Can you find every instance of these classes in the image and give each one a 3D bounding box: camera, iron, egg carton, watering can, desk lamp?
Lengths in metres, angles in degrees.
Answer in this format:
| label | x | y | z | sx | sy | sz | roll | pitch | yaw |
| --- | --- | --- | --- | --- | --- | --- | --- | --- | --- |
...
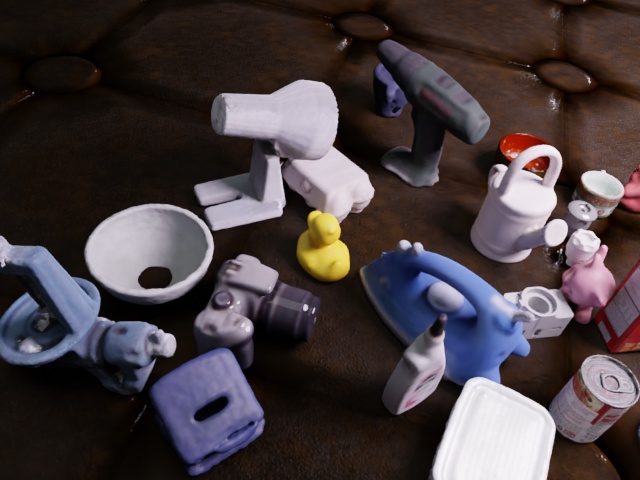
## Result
| label | x | y | z | sx | sy | sz | roll | pitch | yaw |
| --- | --- | --- | --- | --- | --- | --- | --- | --- | --- |
| camera | -0.075 | 0.092 | 0.739 | 0.136 | 0.101 | 0.143 | 16 | 47 | 7 |
| iron | 0.160 | 0.074 | 0.763 | 0.257 | 0.141 | 0.119 | 37 | 53 | 24 |
| egg carton | 0.010 | -0.095 | 0.949 | 0.107 | 0.069 | 0.150 | -30 | 58 | -31 |
| watering can | 0.312 | -0.058 | 0.874 | 0.101 | 0.194 | 0.172 | -27 | 56 | -29 |
| desk lamp | -0.085 | -0.136 | 0.873 | 0.204 | 0.213 | 0.117 | -16 | 51 | -22 |

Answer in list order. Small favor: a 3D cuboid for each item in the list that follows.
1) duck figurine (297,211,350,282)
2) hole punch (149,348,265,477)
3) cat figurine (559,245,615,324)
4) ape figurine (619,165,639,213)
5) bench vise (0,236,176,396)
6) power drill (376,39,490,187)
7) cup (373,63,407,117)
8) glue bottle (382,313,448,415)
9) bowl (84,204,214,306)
| label | x | y | z | sx | sy | sz | roll | pitch | yaw |
| --- | --- | --- | --- | --- | --- | --- | --- | --- | --- |
| duck figurine | 0.008 | 0.003 | 0.845 | 0.078 | 0.086 | 0.104 | -15 | 51 | -21 |
| hole punch | -0.124 | 0.191 | 0.645 | 0.109 | 0.091 | 0.101 | -26 | 56 | -29 |
| cat figurine | 0.391 | 0.058 | 0.830 | 0.067 | 0.118 | 0.128 | 28 | 49 | 18 |
| ape figurine | 0.571 | -0.099 | 1.023 | 0.078 | 0.092 | 0.076 | -18 | 52 | -23 |
| bench vise | -0.269 | 0.076 | 0.642 | 0.207 | 0.220 | 0.121 | -2 | 47 | -11 |
| power drill | 0.170 | -0.204 | 0.980 | 0.229 | 0.208 | 0.076 | 37 | 52 | 24 |
| cup | 0.141 | -0.284 | 1.128 | 0.091 | 0.095 | 0.118 | 15 | 47 | 6 |
| glue bottle | 0.121 | 0.141 | 0.673 | 0.078 | 0.173 | 0.037 | -27 | 56 | -29 |
| bowl | -0.230 | 0.031 | 0.790 | 0.167 | 0.075 | 0.167 | 4 | 47 | -4 |
